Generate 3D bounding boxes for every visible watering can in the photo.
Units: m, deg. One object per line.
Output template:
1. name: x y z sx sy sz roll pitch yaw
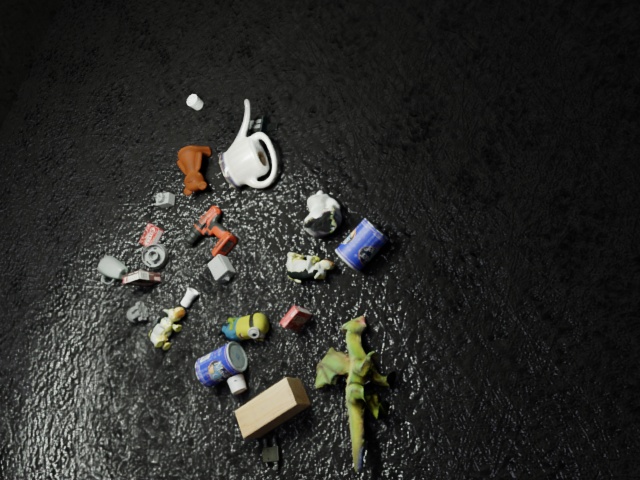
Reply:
1. watering can: -0.283 -0.339 1.942 0.223 0.103 0.351 -27 75 18

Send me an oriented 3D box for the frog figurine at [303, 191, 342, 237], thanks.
1. frog figurine: 0.005 -0.087 1.728 0.136 0.121 0.162 -48 21 16

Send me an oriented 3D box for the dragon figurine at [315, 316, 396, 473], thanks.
1. dragon figurine: 0.081 0.424 1.504 0.243 0.121 0.414 5 72 47
